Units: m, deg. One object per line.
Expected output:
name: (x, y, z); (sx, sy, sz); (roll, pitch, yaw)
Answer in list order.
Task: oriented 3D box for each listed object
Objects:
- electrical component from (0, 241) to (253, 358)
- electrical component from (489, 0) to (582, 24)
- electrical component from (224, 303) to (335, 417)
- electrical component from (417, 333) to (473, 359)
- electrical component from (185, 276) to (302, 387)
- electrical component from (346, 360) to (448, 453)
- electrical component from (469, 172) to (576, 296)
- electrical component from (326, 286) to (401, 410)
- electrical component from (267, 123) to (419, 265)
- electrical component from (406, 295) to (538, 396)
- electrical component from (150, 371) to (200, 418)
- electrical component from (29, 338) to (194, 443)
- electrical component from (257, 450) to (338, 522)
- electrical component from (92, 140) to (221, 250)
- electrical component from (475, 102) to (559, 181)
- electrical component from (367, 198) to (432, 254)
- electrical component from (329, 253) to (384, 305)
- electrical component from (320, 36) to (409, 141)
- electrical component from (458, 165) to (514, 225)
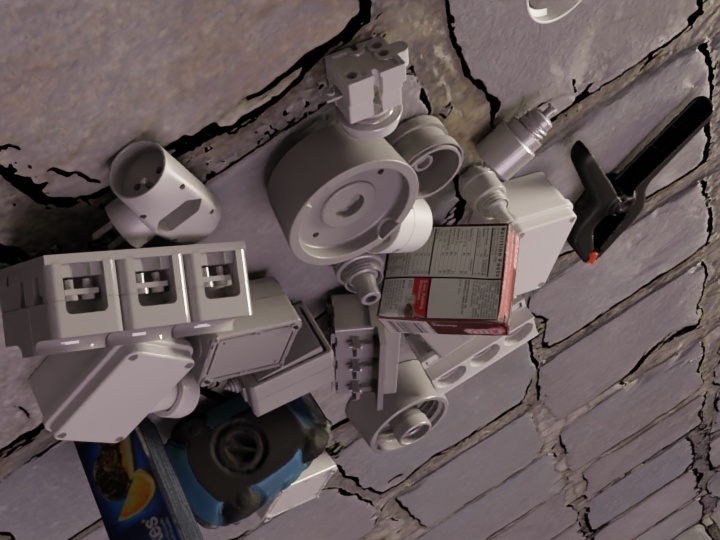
electrical component: (-0.162, 0.021, 0.748); (0.150, 0.061, 0.089); (-6, 177, -38)
electrical component: (0.125, -0.220, 0.734); (0.099, 0.064, 0.099); (-35, 150, -24)
electrical component: (-0.077, 0.080, 0.952); (0.096, 0.061, 0.061); (-24, 149, -15)
electrical component: (0.077, 0.037, 1.036); (0.061, 0.061, 0.096); (-36, 150, 5)
electrical component: (-0.096, 0.046, 0.886); (0.096, 0.061, 0.061); (-11, 143, -33)
electrical component: (0.046, 0.156, 1.179); (0.108, 0.060, 0.108); (-24, 148, -16)
electrical component: (0.145, -0.028, 1.011); (0.078, 0.057, 0.113); (-17, 146, -26)
electrical component: (0.002, 0.069, 1.008); (0.063, 0.078, 0.121); (-5, 145, -4)
electrical component: (-0.018, -0.062, 0.806); (0.108, 0.060, 0.108); (-24, 148, -16)
electrical component: (0.114, 0.067, 1.112); (0.121, 0.063, 0.078); (-32, 150, -2)
electrical component: (-0.170, 0.103, 0.915); (0.045, 0.045, 0.055); (-46, 148, 21)
electrical component: (-0.195, 0.081, 0.847); (0.113, 0.057, 0.078); (-45, 148, 20)
electrical component: (-0.075, 0.216, 1.158); (0.096, 0.061, 0.061); (-15, 146, -42)
electrical component: (-0.146, -0.041, 0.733); (0.079, 0.043, 0.077); (-36, 150, 5)
electrical component: (0.133, -0.109, 0.899); (0.078, 0.040, 0.040); (-42, 149, 15)
electrical component: (0.026, -0.040, 0.886); (0.047, 0.055, 0.055); (2, 135, -50)
electrical component: (0.000, 0.000, 0.907); (0.048, 0.062, 0.048); (-14, 146, -10)
electrical component: (0.005, -0.125, 0.754); (0.066, 0.048, 0.055); (-24, 141, -15)
electrical component: (0.112, -0.061, 0.929); (0.035, 0.061, 0.035); (-24, 148, -16)
